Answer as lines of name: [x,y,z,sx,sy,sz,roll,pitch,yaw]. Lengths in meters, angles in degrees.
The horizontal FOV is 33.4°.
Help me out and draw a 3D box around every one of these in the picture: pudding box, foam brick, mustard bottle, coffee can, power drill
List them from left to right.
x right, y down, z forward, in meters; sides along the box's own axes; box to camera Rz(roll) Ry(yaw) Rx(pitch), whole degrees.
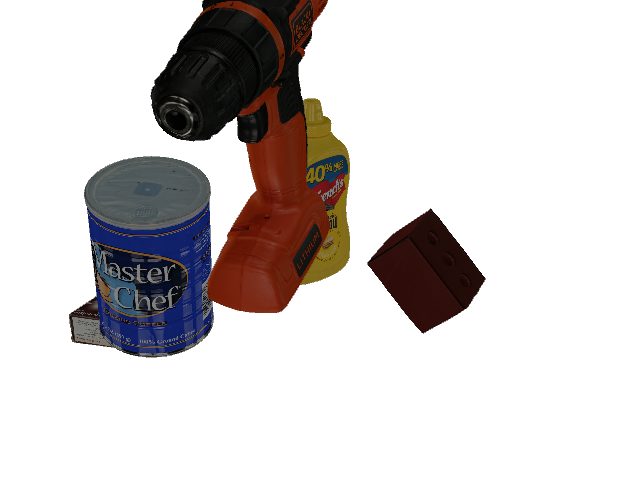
pudding box: [-0.207,0.088,1.185,0.114,0.039,0.090,4,17,19]
coffee can: [-0.143,0.014,0.911,0.103,0.140,0.103,1,35,-1]
power drill: [-0.038,-0.052,0.609,0.057,0.188,0.184,12,38,16]
mustard bottle: [-0.010,-0.054,1.116,0.096,0.192,0.058,-21,31,-39]
foam brick: [0.088,0.026,0.877,0.051,0.078,0.052,-34,7,37]
